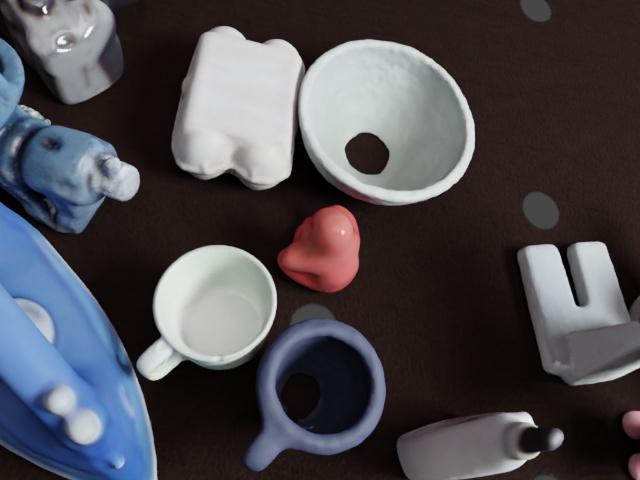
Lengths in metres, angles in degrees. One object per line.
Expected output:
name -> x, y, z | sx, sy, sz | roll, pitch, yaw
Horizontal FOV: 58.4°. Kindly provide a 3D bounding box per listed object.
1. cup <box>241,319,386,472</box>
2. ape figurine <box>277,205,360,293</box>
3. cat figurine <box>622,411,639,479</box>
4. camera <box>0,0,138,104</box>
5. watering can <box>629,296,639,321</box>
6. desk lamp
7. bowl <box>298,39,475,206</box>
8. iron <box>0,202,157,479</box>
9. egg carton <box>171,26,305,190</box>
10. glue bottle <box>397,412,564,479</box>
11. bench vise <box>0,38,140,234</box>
cup -> -0.016, 0.122, 0.422 | 0.091, 0.095, 0.118 | 43, 65, 4
ape figurine -> 0.004, 0.002, 0.475 | 0.078, 0.092, 0.076 | -21, 76, -21
cat figurine -> 0.324, 0.176, 0.480 | 0.128, 0.117, 0.067 | 9, 67, -11
camera -> -0.211, -0.218, 0.497 | 0.137, 0.100, 0.143 | -35, 82, -24
watering can -> 0.373, 0.059, 0.496 | 0.101, 0.194, 0.173 | -20, 76, -21
desk lamp -> 0.271, 0.067, 0.455 | 0.118, 0.213, 0.203 | -3, 70, -16
bowl -> 0.054, -0.098, 0.536 | 0.168, 0.074, 0.167 | 5, 68, -13
iron -> -0.193, 0.068, 0.370 | 0.258, 0.141, 0.119 | 46, 65, 5
egg carton -> -0.071, -0.119, 0.514 | 0.107, 0.069, 0.150 | 10, 67, -11
glue bottle -> 0.117, 0.144, 0.406 | 0.078, 0.173, 0.037 | -14, 73, -19
bench vise -> -0.223, -0.100, 0.383 | 0.208, 0.219, 0.121 | 7, 68, -12
